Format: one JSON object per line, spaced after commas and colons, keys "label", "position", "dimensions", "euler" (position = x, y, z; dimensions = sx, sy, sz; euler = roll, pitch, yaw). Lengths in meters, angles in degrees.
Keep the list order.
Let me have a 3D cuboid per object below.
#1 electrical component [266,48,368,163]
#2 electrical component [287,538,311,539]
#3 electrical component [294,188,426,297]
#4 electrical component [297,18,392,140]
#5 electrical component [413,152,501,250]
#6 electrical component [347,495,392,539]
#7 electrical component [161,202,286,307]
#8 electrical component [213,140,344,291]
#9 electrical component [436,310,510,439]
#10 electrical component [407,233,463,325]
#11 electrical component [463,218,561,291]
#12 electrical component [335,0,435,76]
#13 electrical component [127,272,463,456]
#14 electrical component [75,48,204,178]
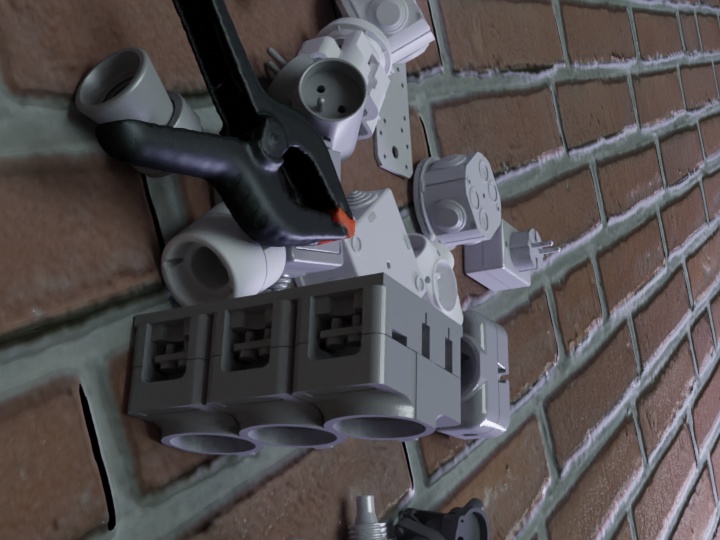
{"label": "electrical component", "position": [-0.033, -0.113, 0.700], "dimensions": [0.079, 0.044, 0.077], "euler": [45, -15, 7]}
{"label": "electrical component", "position": [-0.052, 0.193, 0.568], "dimensions": [0.099, 0.064, 0.099], "euler": [26, 59, -56]}
{"label": "electrical component", "position": [0.000, 0.000, 0.737], "dimensions": [0.099, 0.048, 0.099], "euler": [-50, 125, -54]}
{"label": "electrical component", "position": [-0.010, -0.138, 0.752], "dimensions": [0.078, 0.058, 0.057], "euler": [56, 40, -38]}
{"label": "electrical component", "position": [0.081, -0.058, 0.899], "dimensions": [0.080, 0.051, 0.080], "euler": [26, 59, -56]}
{"label": "electrical component", "position": [0.005, 0.180, 0.709], "dimensions": [0.035, 0.035, 0.061], "euler": [20, 62, -58]}
{"label": "electrical component", "position": [-0.077, -0.005, 0.595], "dimensions": [0.047, 0.055, 0.055], "euler": [-41, 118, -53]}
{"label": "electrical component", "position": [-0.046, -0.033, 0.649], "dimensions": [0.062, 0.061, 0.096], "euler": [6, 77, -61]}
{"label": "electrical component", "position": [0.083, 0.083, 0.859], "dimensions": [0.059, 0.054, 0.095], "euler": [28, 58, -56]}
{"label": "electrical component", "position": [0.051, 0.004, 0.833], "dimensions": [0.077, 0.044, 0.079], "euler": [62, 34, -30]}
{"label": "electrical component", "position": [0.141, -0.016, 0.969], "dimensions": [0.066, 0.077, 0.047], "euler": [28, 57, -55]}
{"label": "electrical component", "position": [0.018, -0.189, 0.801], "dimensions": [0.080, 0.051, 0.080], "euler": [59, 10, -17]}
{"label": "electrical component", "position": [-0.033, 0.055, 0.554], "dimensions": [0.089, 0.150, 0.061], "euler": [34, 52, -54]}
{"label": "electrical component", "position": [-0.113, -0.081, 0.559], "dimensions": [0.055, 0.045, 0.045], "euler": [51, 40, -43]}
